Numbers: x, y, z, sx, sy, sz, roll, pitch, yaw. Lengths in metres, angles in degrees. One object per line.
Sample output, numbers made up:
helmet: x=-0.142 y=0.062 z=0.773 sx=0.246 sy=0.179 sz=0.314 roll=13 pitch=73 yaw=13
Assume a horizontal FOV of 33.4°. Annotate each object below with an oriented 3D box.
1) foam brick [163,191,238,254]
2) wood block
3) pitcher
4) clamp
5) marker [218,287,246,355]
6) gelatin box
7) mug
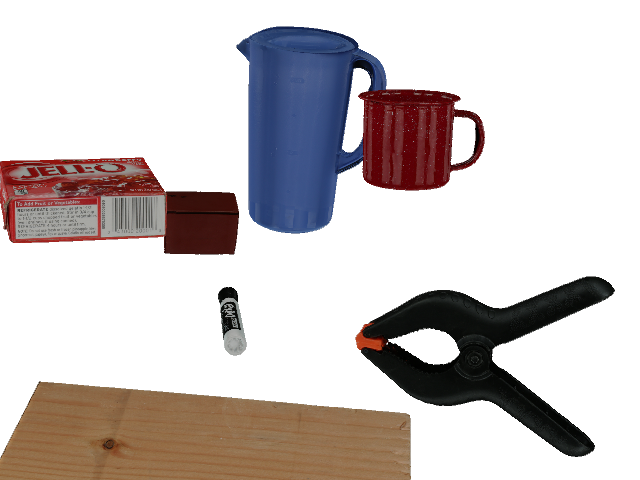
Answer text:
foam brick: x=-0.129 y=-0.019 z=1.150 sx=0.078 sy=0.051 sz=0.053 roll=1 pitch=27 yaw=-8
wood block: x=-0.058 y=0.143 z=0.569 sx=0.206 sy=0.090 sz=0.090 roll=5 pitch=30 yaw=3
pitcher: x=-0.019 y=-0.135 z=1.321 sx=0.144 sy=0.243 sz=0.149 roll=-10 pitch=27 yaw=-29
clamp: x=0.111 y=0.086 z=0.717 sx=0.172 sy=0.120 sz=0.039 roll=-2 pitch=1 yaw=16
marker: x=-0.079 y=0.069 z=0.951 sx=0.020 sy=0.020 sz=0.121 roll=0 pitch=18 yaw=-8
gelatin box: x=-0.139 y=-0.025 z=0.617 sx=0.089 sy=0.030 sz=0.073 roll=-2 pitch=20 yaw=-19
mug: x=0.092 y=-0.093 z=0.984 sx=0.117 sy=0.081 sz=0.093 roll=2 pitch=15 yaw=3
